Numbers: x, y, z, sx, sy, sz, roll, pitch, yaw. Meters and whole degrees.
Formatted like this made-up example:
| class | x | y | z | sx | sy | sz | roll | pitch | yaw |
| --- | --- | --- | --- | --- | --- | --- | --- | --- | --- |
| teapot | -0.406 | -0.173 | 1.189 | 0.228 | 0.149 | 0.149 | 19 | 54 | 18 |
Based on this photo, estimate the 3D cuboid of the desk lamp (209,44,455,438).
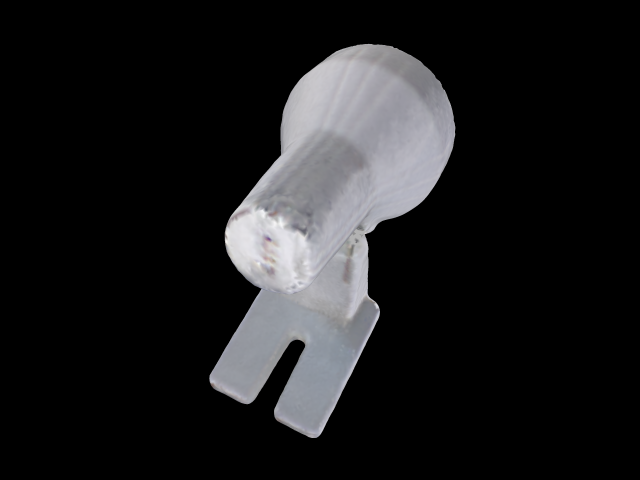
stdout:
| class | x | y | z | sx | sy | sz | roll | pitch | yaw |
| --- | --- | --- | --- | --- | --- | --- | --- | --- | --- |
| desk lamp | 0.004 | 0.001 | 0.400 | 0.117 | 0.214 | 0.203 | 21 | 58 | 14 |
